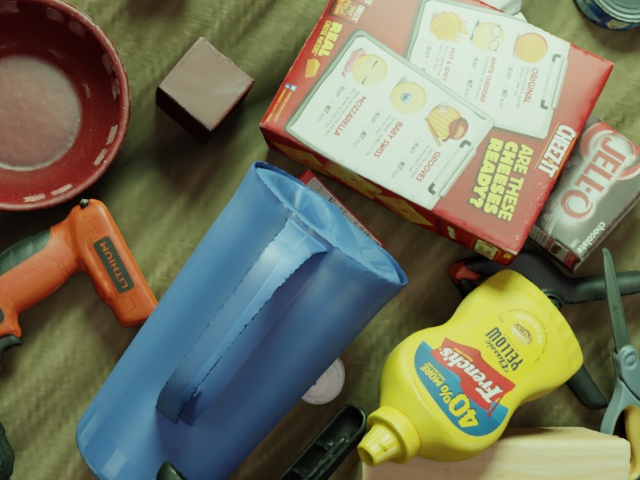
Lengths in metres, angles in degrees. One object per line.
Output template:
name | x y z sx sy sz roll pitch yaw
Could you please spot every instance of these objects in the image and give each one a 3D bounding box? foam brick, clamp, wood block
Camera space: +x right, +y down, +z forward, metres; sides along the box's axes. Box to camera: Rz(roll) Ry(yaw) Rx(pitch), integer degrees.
foam brick | -0.088 -0.111 0.803 0.053 0.078 0.051 40 82 -7
clamp | 0.190 0.048 0.866 0.171 0.039 0.120 32 82 -11
wood block | 0.122 0.192 0.820 0.206 0.091 0.090 2 86 -10
clamp | -0.061 0.210 0.753 0.164 0.036 0.210 -3 126 -39

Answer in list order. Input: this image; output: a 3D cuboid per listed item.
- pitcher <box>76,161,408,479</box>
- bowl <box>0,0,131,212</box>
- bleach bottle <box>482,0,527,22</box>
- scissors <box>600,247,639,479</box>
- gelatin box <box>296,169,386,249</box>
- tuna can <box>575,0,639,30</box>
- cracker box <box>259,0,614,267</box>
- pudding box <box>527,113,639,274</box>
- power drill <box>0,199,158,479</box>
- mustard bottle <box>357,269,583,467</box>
pitcher | -0.064 0.076 0.738 0.149 0.145 0.243 29 104 -40
bowl | -0.222 -0.099 0.788 0.162 0.055 0.162 1 87 -10
bleach bottle | 0.101 -0.272 0.855 0.102 0.068 0.251 -32 95 -9
scissors | 0.262 0.099 0.861 0.096 0.016 0.202 -7 104 -24
gelatin box | -0.005 0.001 0.837 0.089 0.030 0.073 45 80 -6
tuna can | 0.254 -0.220 0.893 0.086 0.034 0.086 1 87 -10
cracker box | 0.086 -0.101 0.813 0.214 0.072 0.164 27 83 8
pudding box | 0.204 -0.043 0.854 0.090 0.039 0.113 39 75 17
power drill | -0.214 0.067 0.781 0.187 0.057 0.184 -27 93 -11
mustard bottle | 0.099 0.103 0.769 0.191 0.058 0.096 -32 81 -32
